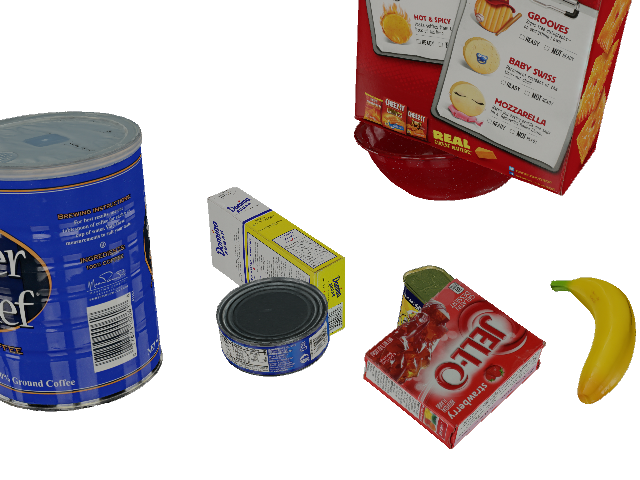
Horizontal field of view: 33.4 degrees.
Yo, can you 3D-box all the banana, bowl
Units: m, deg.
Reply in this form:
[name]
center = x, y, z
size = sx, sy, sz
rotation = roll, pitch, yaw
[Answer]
[banana]
center = 0.269, 0.087, 1.024
size = 0.070, 0.037, 0.197
rotation = -29, 22, 18
[bowl]
center = 0.112, -0.077, 0.897
size = 0.162, 0.055, 0.162
rotation = -9, 25, 4

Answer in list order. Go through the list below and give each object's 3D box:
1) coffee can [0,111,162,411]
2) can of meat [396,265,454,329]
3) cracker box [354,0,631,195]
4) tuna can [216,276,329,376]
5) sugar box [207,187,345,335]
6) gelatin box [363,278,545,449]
[coffee can]
center = -0.145, 0.009, 0.597
size = 0.103, 0.140, 0.103
rotation = -2, 22, 1
[can of meat]
center = 0.132, 0.092, 1.207
size = 0.057, 0.084, 0.102
rotation = -15, 40, -29
[cracker box]
center = 0.110, -0.153, 0.687
size = 0.164, 0.214, 0.072
rotation = 23, 48, 23
[tuna can]
center = -0.036, 0.066, 0.819
size = 0.086, 0.034, 0.086
rotation = -4, 33, 2
[sugar box]
center = -0.047, 0.022, 1.098
size = 0.048, 0.093, 0.176
rotation = -25, 43, -30
[gelatin box]
center = 0.082, 0.073, 0.656
size = 0.089, 0.030, 0.073
rotation = -36, 58, -28
